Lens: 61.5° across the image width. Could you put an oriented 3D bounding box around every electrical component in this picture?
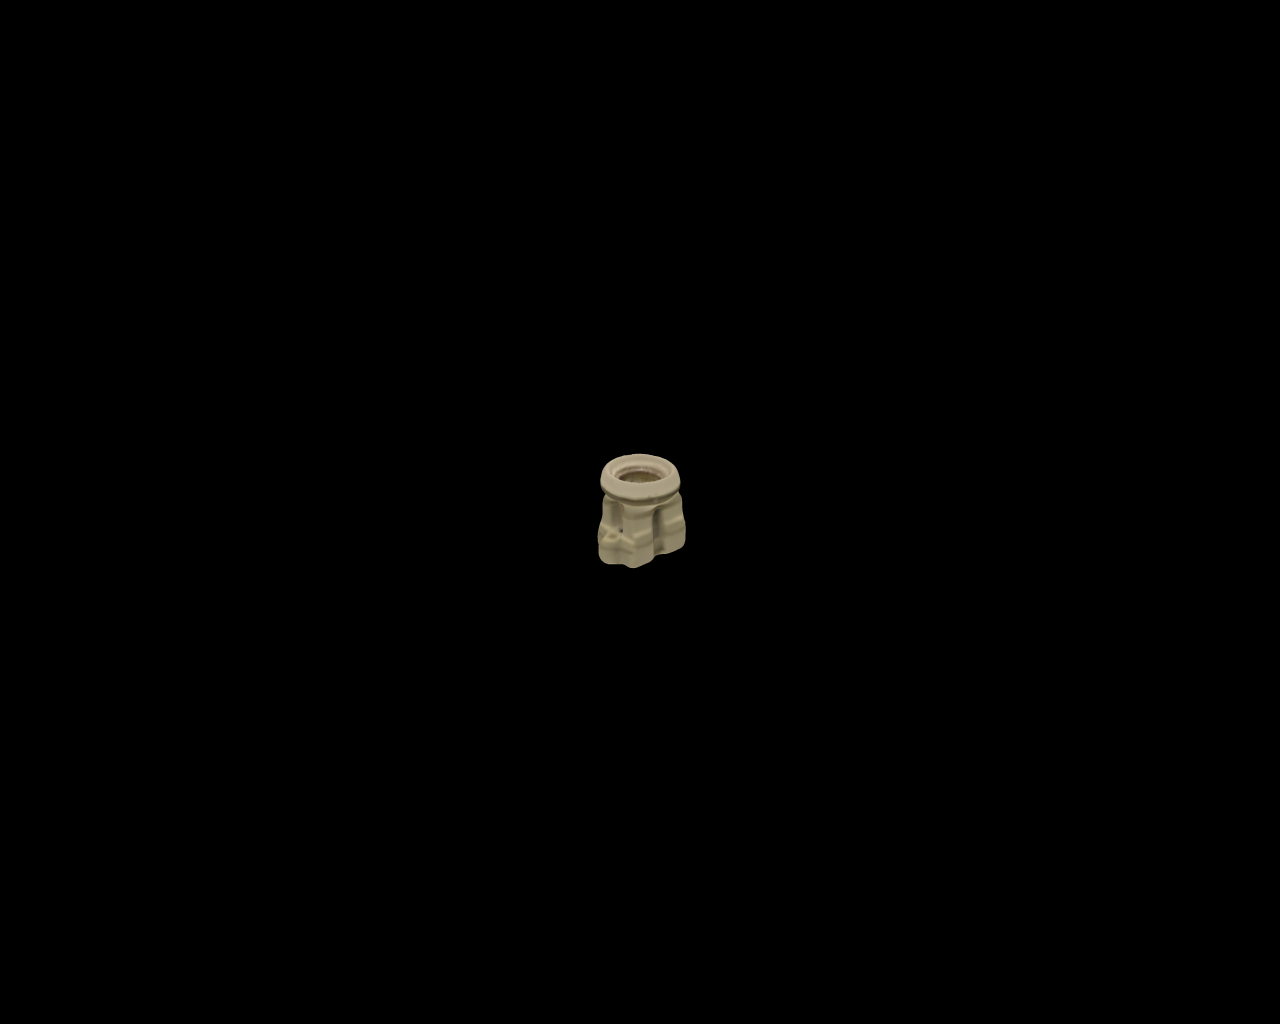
[{"bbox_3d":[0.001,-0.003,0.650,0.066,0.055,0.048,-22,37,-33],"label":"electrical component"}]
